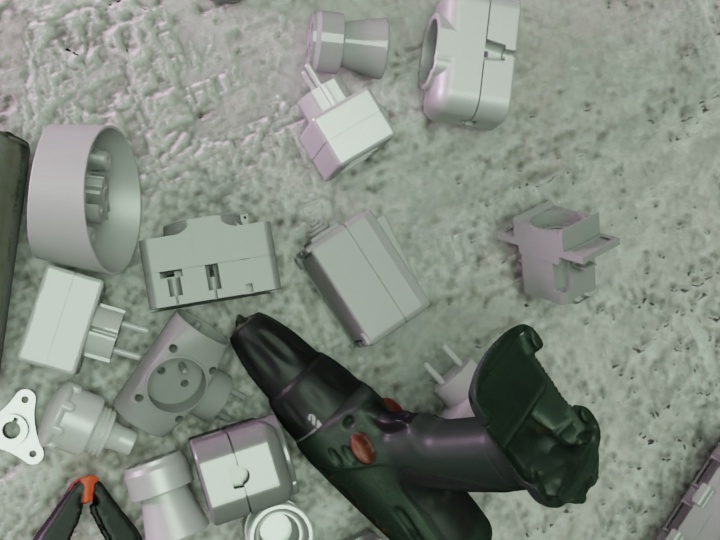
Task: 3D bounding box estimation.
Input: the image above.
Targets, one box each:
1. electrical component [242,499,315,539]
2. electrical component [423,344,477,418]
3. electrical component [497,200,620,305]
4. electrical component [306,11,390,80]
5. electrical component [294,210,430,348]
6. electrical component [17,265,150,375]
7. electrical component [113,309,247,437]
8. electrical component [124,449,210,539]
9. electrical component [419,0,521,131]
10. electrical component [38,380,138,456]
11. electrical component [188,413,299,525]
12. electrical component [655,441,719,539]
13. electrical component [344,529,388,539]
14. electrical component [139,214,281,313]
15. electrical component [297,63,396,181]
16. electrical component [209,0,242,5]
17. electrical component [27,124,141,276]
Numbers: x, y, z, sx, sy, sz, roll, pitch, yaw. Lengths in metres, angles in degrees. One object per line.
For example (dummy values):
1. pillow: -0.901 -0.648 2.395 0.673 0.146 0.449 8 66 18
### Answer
1. electrical component: -0.057 0.178 0.736 0.045 0.055 0.045 1 85 -11
2. electrical component: 0.079 0.090 0.776 0.077 0.044 0.079 -43 93 -12
3. electrical component: 0.144 -0.011 0.783 0.042 0.081 0.063 -25 119 -33
4. electrical component: -0.009 -0.163 0.781 0.055 0.045 0.045 5 84 -10
5. electrical component: 0.000 0.000 0.759 0.061 0.062 0.096 -33 92 -13
6. electrical component: -0.183 0.040 0.729 0.077 0.047 0.065 17 82 -9
7. electrical component: -0.115 0.079 0.738 0.079 0.044 0.077 33 94 -26
8. electrical component: -0.132 0.155 0.730 0.045 0.045 0.055 -19 88 -12
9. electrical component: 0.079 -0.156 0.793 0.059 0.054 0.095 8 84 -10
10. electrical component: -0.182 0.106 0.726 0.062 0.048 0.048 25 81 -14
11. electrical component: -0.078 0.130 0.716 0.059 0.095 0.053 -16 88 -12
12. electrical component: 0.271 0.183 0.788 0.079 0.063 0.121 30 77 34
13. electrical component: -0.036 0.251 0.731 0.150 0.062 0.089 -24 90 -12
14. electrical component: -0.105 -0.006 0.746 0.089 0.050 0.055 -9 87 -11
15. electrical component: -0.019 -0.111 0.764 0.047 0.066 0.076 -32 91 -12
16. electrical component: -0.094 -0.216 0.761 0.043 0.062 0.043 1 85 -11
17. electrical component: -0.183 -0.048 0.714 0.064 0.099 0.099 7 84 -4
